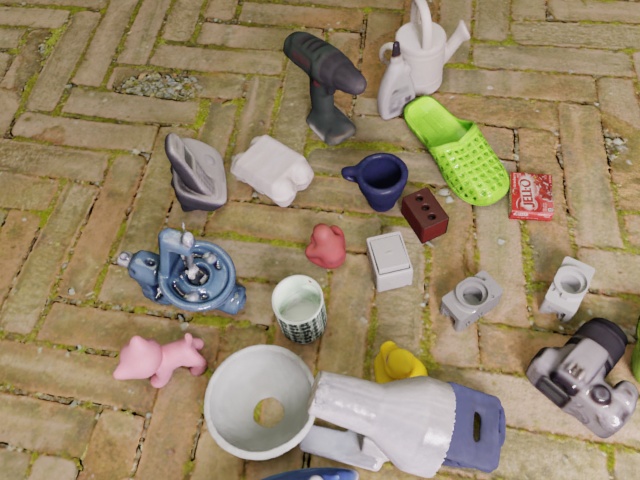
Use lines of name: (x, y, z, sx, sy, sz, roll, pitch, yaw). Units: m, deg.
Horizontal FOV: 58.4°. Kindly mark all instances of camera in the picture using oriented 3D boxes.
camera: (0.395, 0.184, 0.822, 0.137, 0.101, 0.142, -41, 63, -18)

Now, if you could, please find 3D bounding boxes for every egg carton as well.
egg carton: (-0.090, -0.132, 1.081, 0.150, 0.069, 0.107, 32, 67, 22)

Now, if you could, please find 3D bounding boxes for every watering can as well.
watering can: (0.206, -0.393, 1.136, 0.173, 0.194, 0.100, -29, 60, -11)

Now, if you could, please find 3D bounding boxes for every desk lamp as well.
desk lamp: (0.066, 0.239, 0.755, 0.203, 0.214, 0.118, 9, 60, 12)

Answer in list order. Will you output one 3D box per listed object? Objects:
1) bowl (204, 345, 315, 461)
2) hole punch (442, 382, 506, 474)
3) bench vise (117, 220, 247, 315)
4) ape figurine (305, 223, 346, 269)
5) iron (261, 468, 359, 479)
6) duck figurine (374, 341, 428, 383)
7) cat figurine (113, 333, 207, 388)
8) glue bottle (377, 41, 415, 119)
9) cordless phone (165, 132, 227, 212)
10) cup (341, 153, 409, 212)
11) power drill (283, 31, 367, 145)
bowl: (-0.083, 0.245, 0.849, 0.167, 0.075, 0.167, -3, 59, 4)
hole punch: (0.208, 0.260, 0.800, 0.101, 0.091, 0.108, 6, 60, 10)
bench vise: (-0.233, 0.049, 0.898, 0.207, 0.220, 0.121, -3, 59, 4)
ape figurine: (0.009, 0.003, 0.975, 0.078, 0.092, 0.076, -23, 59, -8)
iron: (-0.066, 0.355, 0.741, 0.258, 0.141, 0.118, -27, 60, -10)
duck figurine: (0.122, 0.196, 0.851, 0.077, 0.086, 0.104, -30, 61, -12)
cat figurine: (-0.249, 0.177, 0.882, 0.128, 0.118, 0.067, -20, 59, -6)
glue bottle: (0.147, -0.312, 1.105, 0.078, 0.173, 0.037, -25, 59, -9)
cordless phone: (-0.234, -0.149, 1.038, 0.094, 0.185, 0.147, -13, 58, -2)
cup: (0.097, -0.095, 1.024, 0.117, 0.095, 0.092, 7, 60, 10)
power drill: (0.016, -0.283, 1.080, 0.076, 0.209, 0.229, -34, 61, -14)
